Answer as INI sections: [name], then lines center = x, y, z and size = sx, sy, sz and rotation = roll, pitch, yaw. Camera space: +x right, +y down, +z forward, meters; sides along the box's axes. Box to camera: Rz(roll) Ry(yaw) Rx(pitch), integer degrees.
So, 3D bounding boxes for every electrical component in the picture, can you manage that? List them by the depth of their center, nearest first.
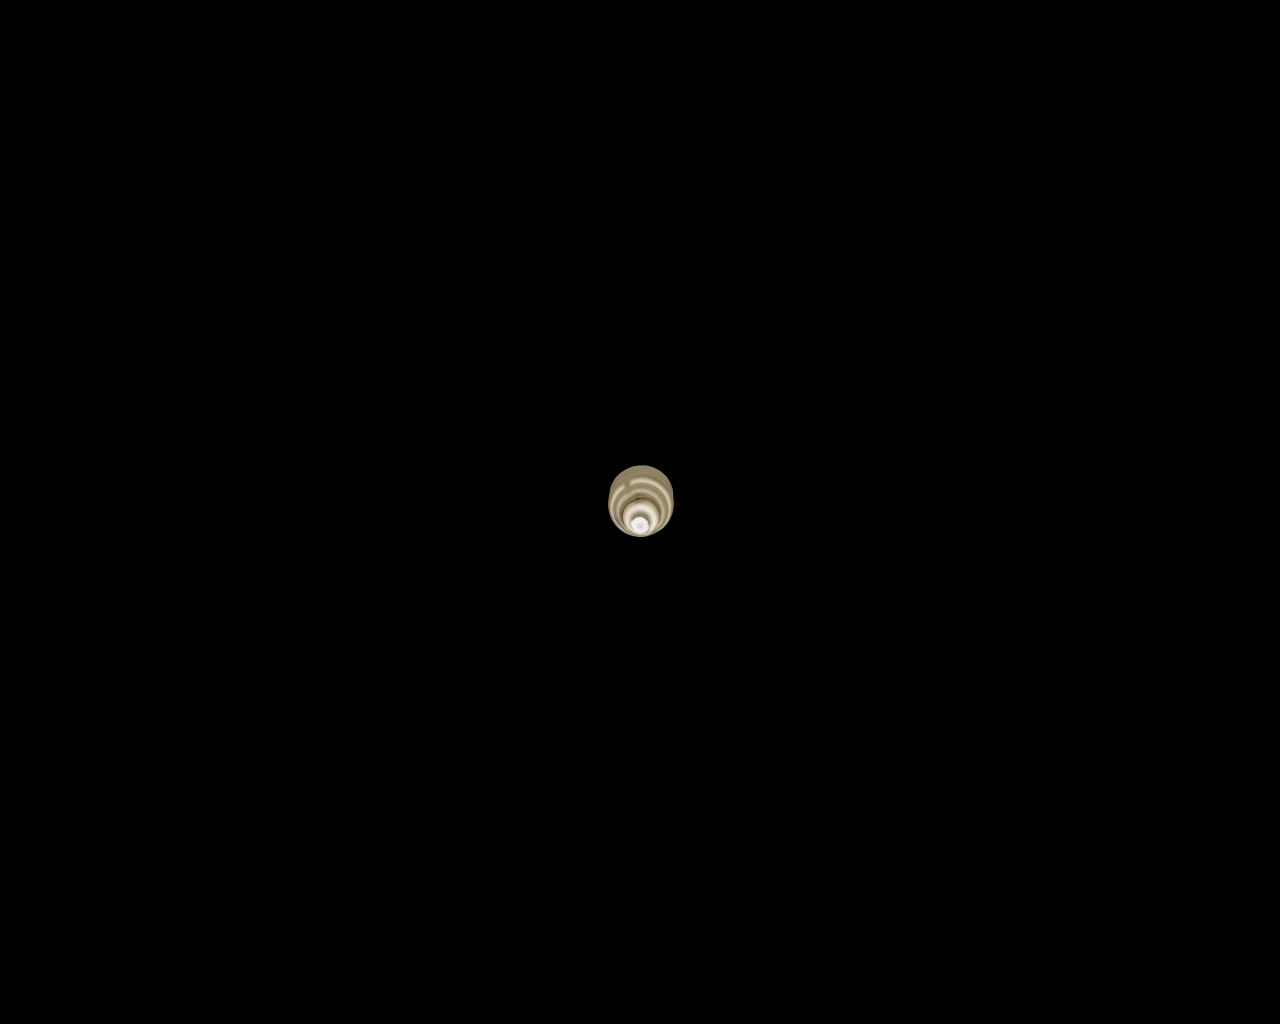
[electrical component]
center = 0.001, -0.003, 0.650
size = 0.040, 0.040, 0.078
rotation = 0, 16, 0
